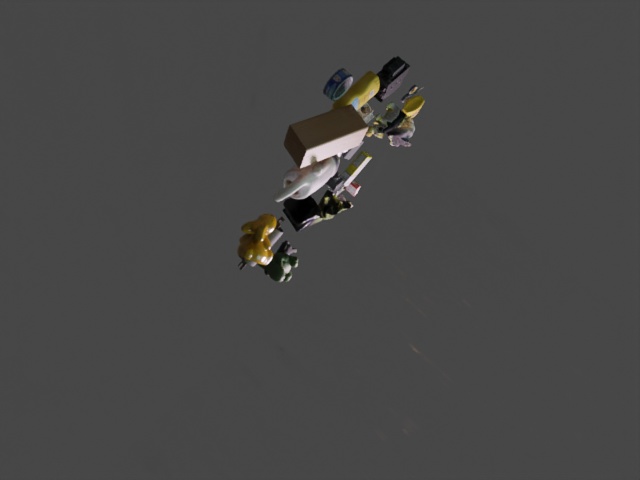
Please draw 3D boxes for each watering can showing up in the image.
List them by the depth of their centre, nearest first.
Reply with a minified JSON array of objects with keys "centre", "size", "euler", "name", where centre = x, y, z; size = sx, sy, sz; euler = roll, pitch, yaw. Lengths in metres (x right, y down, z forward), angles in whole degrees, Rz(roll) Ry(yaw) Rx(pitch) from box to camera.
[{"centre":[-0.022,-0.207,1.588],"size":[0.228,0.103,0.344],"euler":[-42,9,-31],"name":"watering can"}]

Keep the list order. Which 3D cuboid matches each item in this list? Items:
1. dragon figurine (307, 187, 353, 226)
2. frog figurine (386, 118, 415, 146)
[{"centre":[0.007,-0.117,2.333],"size":[0.415,0.123,0.238],"euler":[-24,-14,-35],"name":"dragon figurine"},{"centre":[0.376,-0.512,2.337],"size":[0.121,0.162,0.136],"euler":[32,-20,-23],"name":"frog figurine"}]
